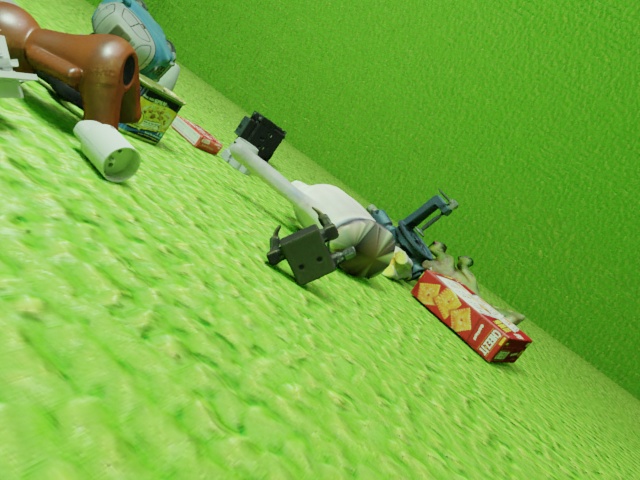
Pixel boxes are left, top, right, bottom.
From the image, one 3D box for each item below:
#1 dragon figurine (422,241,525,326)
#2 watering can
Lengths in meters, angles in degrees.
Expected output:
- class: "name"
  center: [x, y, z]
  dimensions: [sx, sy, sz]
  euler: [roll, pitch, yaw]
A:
- class: "dragon figurine"
  center: [0.326, 0.114, 1.295]
  dimensions: [0.409, 0.120, 0.247]
  euler: [25, 19, -8]
- class: "watering can"
  center: [0.003, -0.046, 0.905]
  dimensions: [0.344, 0.103, 0.228]
  euler: [27, 14, -43]
